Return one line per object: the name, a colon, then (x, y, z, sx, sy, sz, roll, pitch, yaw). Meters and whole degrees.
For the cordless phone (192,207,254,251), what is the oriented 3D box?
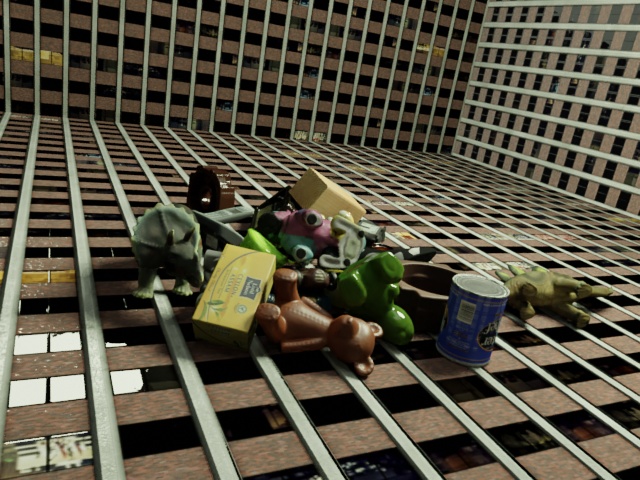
cordless phone: (-0.219, -0.036, 1.334, 0.147, 0.088, 0.184, 23, 30, 36)

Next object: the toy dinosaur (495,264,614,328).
toy dinosaur: (0.550, 0.120, 1.278, 0.471, 0.105, 0.199, 9, 14, -17)

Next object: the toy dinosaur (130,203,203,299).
toy dinosaur: (-0.292, -0.007, 1.082, 0.131, 0.192, 0.405, 8, 19, -12)

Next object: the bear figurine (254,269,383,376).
bear figurine: (0.004, 0.142, 0.900, 0.196, 0.131, 0.120, 12, 48, 18)

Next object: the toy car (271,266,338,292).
toy car: (-0.038, 0.079, 1.079, 0.089, 0.053, 0.202, 0, -5, -21)

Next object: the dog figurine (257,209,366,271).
dog figurine: (-0.027, -0.010, 1.131, 0.191, 0.108, 0.219, 14, 1, -23)

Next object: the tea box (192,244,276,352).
tea box: (-0.144, 0.097, 0.926, 0.098, 0.068, 0.170, 11, 47, 4)

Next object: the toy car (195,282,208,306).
toy car: (-0.169, 0.097, 1.051, 0.074, 0.056, 0.202, 9, 16, 17)

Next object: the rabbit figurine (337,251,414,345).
rabbit figurine: (0.103, 0.124, 1.004, 0.121, 0.170, 0.159, -32, 2, -18)

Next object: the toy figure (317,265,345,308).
toy figure: (0.035, 0.085, 1.152, 0.089, 0.082, 0.180, -8, 27, -16)

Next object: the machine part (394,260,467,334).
machine part: (0.236, 0.120, 1.140, 0.201, 0.087, 0.202, 6, 20, -11)

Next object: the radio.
radio: (-0.111, -0.064, 1.430, 0.073, 0.131, 0.230, 52, 9, -18)

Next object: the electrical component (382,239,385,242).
electrical component: (0.146, -0.014, 1.598, 0.094, 0.021, 0.063, 9, 18, 1)

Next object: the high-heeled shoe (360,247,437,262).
high-heeled shoe: (0.143, 0.037, 1.286, 0.249, 0.086, 0.145, -20, 49, -19)

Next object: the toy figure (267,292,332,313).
toy figure: (-0.055, 0.123, 1.016, 0.154, 0.064, 0.058, 3, 36, -20)

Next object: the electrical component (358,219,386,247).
electrical component: (0.122, -0.020, 1.530, 0.119, 0.047, 0.075, 14, 39, 17)

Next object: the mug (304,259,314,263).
mug: (-0.021, 0.019, 1.343, 0.109, 0.081, 0.107, 39, 27, -8)

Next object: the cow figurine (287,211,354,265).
cow figurine: (-0.003, -0.006, 1.212, 0.167, 0.068, 0.098, -30, 19, 25)

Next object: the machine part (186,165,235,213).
machine part: (-0.295, -0.115, 1.449, 0.056, 0.179, 0.180, -5, 23, -43)
